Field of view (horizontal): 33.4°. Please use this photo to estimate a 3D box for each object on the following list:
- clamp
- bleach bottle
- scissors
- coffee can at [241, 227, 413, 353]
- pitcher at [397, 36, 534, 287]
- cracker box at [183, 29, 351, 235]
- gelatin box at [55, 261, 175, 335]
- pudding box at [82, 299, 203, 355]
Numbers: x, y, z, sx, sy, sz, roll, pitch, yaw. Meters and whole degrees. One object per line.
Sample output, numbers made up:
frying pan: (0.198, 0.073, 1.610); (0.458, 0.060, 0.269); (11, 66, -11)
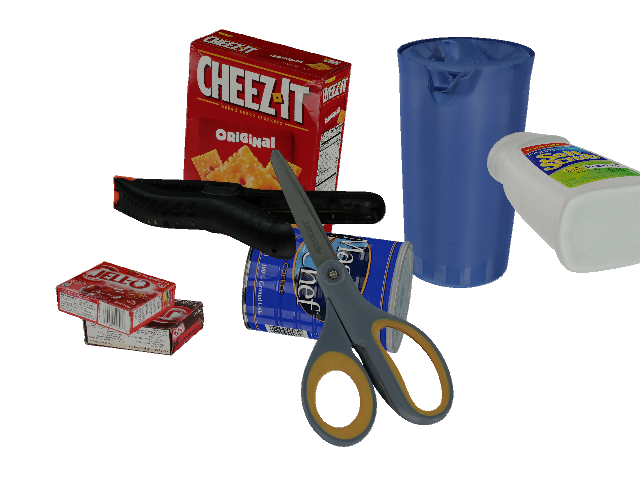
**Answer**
clamp: (-0.072, -0.022, 0.800); (0.210, 0.036, 0.164); (7, 12, 19)
bleach bottle: (0.200, -0.048, 0.918); (0.102, 0.068, 0.251); (-8, 20, -11)
scissors: (-0.003, 0.039, 0.645); (0.096, 0.202, 0.016); (-36, -20, -14)
coffee can: (0.009, 0.043, 0.988); (0.140, 0.103, 0.102); (8, 2, 11)
pitcher: (0.147, -0.084, 1.094); (0.149, 0.243, 0.145); (-9, 25, -20)
cracker box: (-0.064, -0.102, 1.155); (0.164, 0.214, 0.072); (18, 30, 22)
gelatin box: (-0.196, 0.053, 1.022); (0.089, 0.030, 0.073); (16, 25, 24)
pudding box: (-0.203, 0.095, 1.232); (0.114, 0.039, 0.090); (3, 16, 17)
